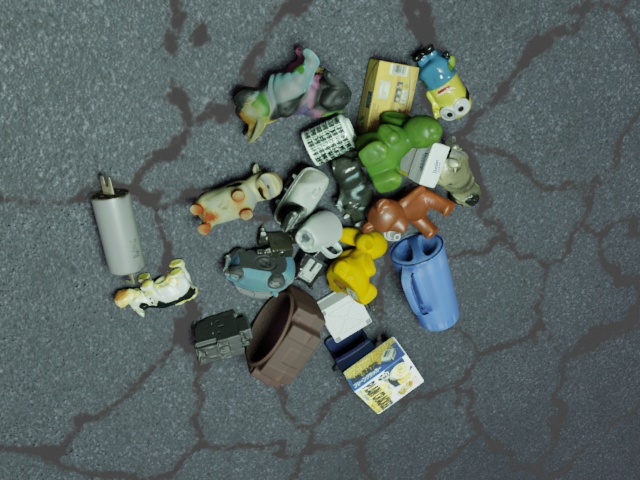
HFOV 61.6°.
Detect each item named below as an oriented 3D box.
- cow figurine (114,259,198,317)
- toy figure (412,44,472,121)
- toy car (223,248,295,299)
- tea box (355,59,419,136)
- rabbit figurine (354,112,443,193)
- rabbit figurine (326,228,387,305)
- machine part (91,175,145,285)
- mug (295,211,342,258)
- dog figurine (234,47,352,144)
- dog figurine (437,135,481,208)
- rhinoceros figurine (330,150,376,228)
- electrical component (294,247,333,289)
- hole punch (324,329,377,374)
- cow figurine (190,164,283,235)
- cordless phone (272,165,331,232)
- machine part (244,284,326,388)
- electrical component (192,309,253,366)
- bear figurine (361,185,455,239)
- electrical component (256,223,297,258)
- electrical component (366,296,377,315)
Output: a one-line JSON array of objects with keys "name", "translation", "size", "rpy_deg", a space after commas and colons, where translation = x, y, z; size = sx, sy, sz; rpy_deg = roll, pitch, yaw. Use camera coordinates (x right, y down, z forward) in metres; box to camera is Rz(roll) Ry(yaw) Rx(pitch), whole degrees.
[{"name": "cow figurine", "translation": [-0.362, 0.119, 1.190], "size": [0.167, 0.068, 0.098], "rpy_deg": [-24, 122, -6]}, {"name": "toy figure", "translation": [0.275, -0.348, 1.187], "size": [0.180, 0.082, 0.089], "rpy_deg": [52, 56, -20]}, {"name": "toy car", "translation": [-0.141, 0.084, 1.225], "size": [0.162, 0.109, 0.102], "rpy_deg": [5, 128, -10]}, {"name": "tea box", "translation": [0.145, -0.300, 1.173], "size": [0.098, 0.068, 0.169], "rpy_deg": [5, 111, -19]}, {"name": "rabbit figurine", "translation": [0.166, -0.196, 1.098], "size": [0.170, 0.159, 0.121], "rpy_deg": [-25, 120, 12]}, {"name": "rabbit figurine", "translation": [0.091, 0.039, 1.273], "size": [0.173, 0.122, 0.162], "rpy_deg": [-46, 133, -22]}, {"name": "machine part", "translation": [-0.415, -0.016, 1.110], "size": [0.079, 0.079, 0.243], "rpy_deg": [-10, 113, -13]}, {"name": "mug", "translation": [-0.002, -0.004, 1.181], "size": [0.081, 0.107, 0.109], "rpy_deg": [-35, 86, 32]}, {"name": "dog figurine", "translation": [-0.066, -0.275, 1.101], "size": [0.191, 0.109, 0.219], "rpy_deg": [37, 101, -29]}, {"name": "dog figurine", "translation": [0.326, -0.138, 1.243], "size": [0.190, 0.172, 0.121], "rpy_deg": [37, 108, -19]}, {"name": "rhinoceros figurine", "translation": [0.080, -0.110, 1.213], "size": [0.112, 0.073, 0.190], "rpy_deg": [-36, 131, -16]}, {"name": "electrical component", "translation": [-0.021, 0.050, 1.274], "size": [0.075, 0.048, 0.119], "rpy_deg": [27, 99, -25]}, {"name": "hole punch", "translation": [0.088, 0.291, 1.385], "size": [0.142, 0.092, 0.115], "rpy_deg": [-34, 121, -6]}, {"name": "cow figurine", "translation": [-0.171, -0.091, 1.144], "size": [0.195, 0.127, 0.085], "rpy_deg": [-20, 116, 7]}, {"name": "cordless phone", "translation": [-0.044, -0.086, 1.131], "size": [0.089, 0.184, 0.146], "rpy_deg": [34, 99, -5]}, {"name": "machine part", "translation": [-0.087, 0.216, 1.235], "size": [0.087, 0.202, 0.201], "rpy_deg": [31, 100, -21]}, {"name": "electrical component", "translation": [-0.225, 0.220, 1.243], "size": [0.134, 0.115, 0.058], "rpy_deg": [-15, 119, -11]}, {"name": "bear figurine", "translation": [0.196, -0.055, 1.221], "size": [0.196, 0.132, 0.120], "rpy_deg": [-29, 154, -48]}, {"name": "electrical component", "translation": [-0.096, 0.000, 1.223], "size": [0.102, 0.078, 0.045], "rpy_deg": [1, 131, -15]}, {"name": "electrical component", "translation": [0.120, 0.137, 1.344], "size": [0.021, 0.063, 0.093], "rpy_deg": [-18, 114, -9]}]
